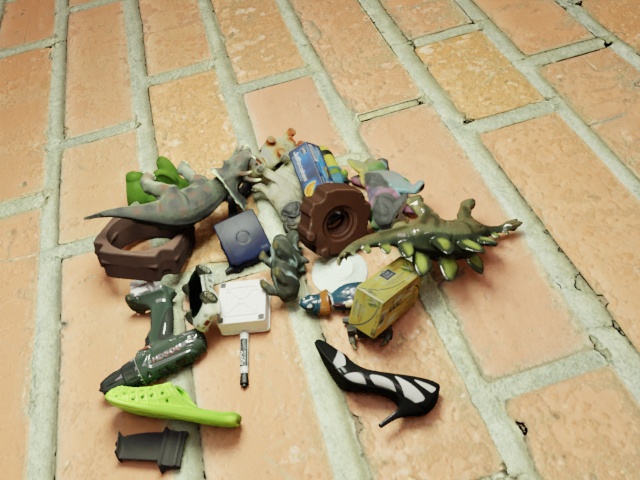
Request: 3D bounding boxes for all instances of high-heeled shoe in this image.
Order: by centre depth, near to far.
[{"bbox_3d":[0.110,0.251,1.048,0.145,0.086,0.249,-32,58,-20],"label":"high-heeled shoe"}]

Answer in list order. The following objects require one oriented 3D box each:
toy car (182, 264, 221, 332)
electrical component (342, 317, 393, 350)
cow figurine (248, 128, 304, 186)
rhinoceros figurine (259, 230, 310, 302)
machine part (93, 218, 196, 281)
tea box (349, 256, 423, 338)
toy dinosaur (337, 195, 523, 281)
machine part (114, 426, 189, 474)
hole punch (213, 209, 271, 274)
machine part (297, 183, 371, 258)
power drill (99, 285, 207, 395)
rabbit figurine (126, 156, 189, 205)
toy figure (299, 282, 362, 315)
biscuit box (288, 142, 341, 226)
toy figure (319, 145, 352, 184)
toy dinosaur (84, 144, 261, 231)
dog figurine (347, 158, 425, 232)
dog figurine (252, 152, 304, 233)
[{"bbox_3d":[-0.260,0.123,1.183,0.073,0.056,0.202,-54,29,13],"label":"toy car"},{"bbox_3d":[0.100,0.188,1.121,0.102,0.045,0.078,-7,24,0],"label":"electrical component"},{"bbox_3d":[-0.134,-0.213,1.418,0.085,0.127,0.195,46,41,5],"label":"cow figurine"},{"bbox_3d":[-0.074,0.050,1.211,0.112,0.073,0.190,27,39,-23],"label":"rhinoceros figurine"},{"bbox_3d":[-0.413,0.008,1.283,0.202,0.087,0.201,6,36,5],"label":"machine part"},{"bbox_3d":[0.139,0.113,1.098,0.068,0.098,0.169,29,35,27],"label":"tea box"},{"bbox_3d":[0.238,-0.005,1.141,0.471,0.104,0.199,-6,36,-16],"label":"toy dinosaur"},{"bbox_3d":[-0.326,0.399,1.028,0.139,0.039,0.084,1,58,8],"label":"machine part"},{"bbox_3d":[-0.183,0.000,1.285,0.142,0.092,0.116,-25,56,-14],"label":"hole punch"},{"bbox_3d":[0.035,-0.045,1.217,0.179,0.179,0.056,-31,32,-14],"label":"machine part"},{"bbox_3d":[-0.370,0.207,1.158,0.232,0.085,0.207,-18,48,-7],"label":"power drill"},{"bbox_3d":[-0.412,-0.138,1.405,0.170,0.158,0.121,-1,41,-11],"label":"rabbit figurine"},{"bbox_3d":[0.033,0.130,1.164,0.155,0.064,0.057,-14,89,4],"label":"toy figure"},{"bbox_3d":[-0.007,-0.136,1.304,0.063,0.059,0.202,-29,74,27],"label":"biscuit box"},{"bbox_3d":[0.024,-0.169,1.379,0.082,0.089,0.180,-14,49,-12],"label":"toy figure"},{"bbox_3d":[-0.317,-0.088,1.257,0.192,0.131,0.405,29,50,35],"label":"toy dinosaur"},{"bbox_3d":[0.137,-0.117,1.313,0.219,0.108,0.191,31,65,33],"label":"dog figurine"},{"bbox_3d":[-0.057,-0.110,1.349,0.172,0.121,0.191,-32,67,-24],"label":"dog figurine"}]
